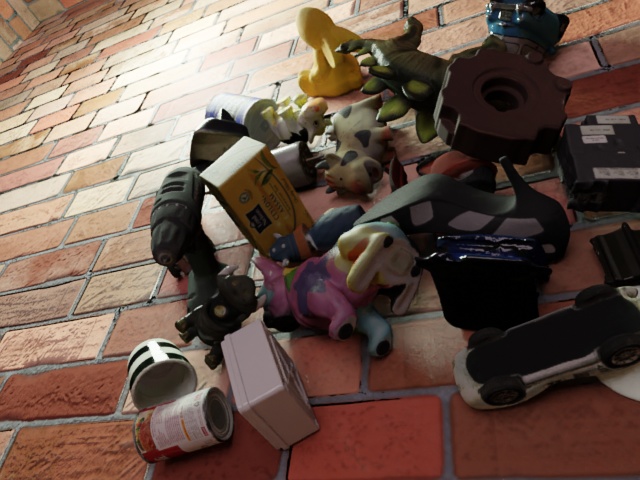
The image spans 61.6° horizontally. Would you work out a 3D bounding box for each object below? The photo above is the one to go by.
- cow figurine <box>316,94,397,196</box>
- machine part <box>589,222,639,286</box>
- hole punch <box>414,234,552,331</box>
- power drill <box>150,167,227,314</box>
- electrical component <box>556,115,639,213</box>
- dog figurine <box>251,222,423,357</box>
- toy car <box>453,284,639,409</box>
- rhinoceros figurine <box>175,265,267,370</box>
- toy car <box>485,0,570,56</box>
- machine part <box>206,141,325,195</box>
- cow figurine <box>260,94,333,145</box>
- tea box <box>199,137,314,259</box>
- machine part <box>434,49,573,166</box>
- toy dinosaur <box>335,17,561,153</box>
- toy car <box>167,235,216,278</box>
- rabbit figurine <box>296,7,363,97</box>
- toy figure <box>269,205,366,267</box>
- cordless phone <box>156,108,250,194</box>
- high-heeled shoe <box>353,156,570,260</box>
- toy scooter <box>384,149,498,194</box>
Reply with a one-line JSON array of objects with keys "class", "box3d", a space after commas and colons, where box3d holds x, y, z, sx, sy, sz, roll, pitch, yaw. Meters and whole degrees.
[{"class": "cow figurine", "box3d": [0.059, -0.149, 0.879, 0.127, 0.085, 0.195, -14, 46, 11]}, {"class": "machine part", "box3d": [0.370, 0.006, 0.574, 0.139, 0.039, 0.084, -14, 39, 21]}, {"class": "hole punch", "box3d": [0.193, 0.034, 0.602, 0.142, 0.115, 0.092, 5, 45, 34]}, {"class": "power drill", "box3d": [-0.186, 0.017, 0.767, 0.086, 0.207, 0.232, -16, 40, 3]}, {"class": "electrical component", "box3d": [0.353, -0.094, 0.647, 0.115, 0.058, 0.134, 5, 51, 11]}, {"class": "dog figurine", "box3d": [0.005, 0.046, 0.693, 0.219, 0.108, 0.191, 24, 90, 48]}, {"class": "toy car", "box3d": [0.230, 0.108, 0.534, 0.202, 0.056, 0.073, -26, 41, 20]}, {"class": "rhinoceros figurine", "box3d": [-0.123, 0.100, 0.695, 0.073, 0.190, 0.112, 46, 61, 7]}, {"class": "toy car", "box3d": [0.325, -0.328, 0.871, 0.109, 0.161, 0.102, 24, 109, 35]}, {"class": "machine part", "box3d": [-0.096, -0.114, 0.943, 0.243, 0.079, 0.079, -13, 44, 18]}, {"class": "cow figurine", "box3d": [-0.032, -0.206, 0.963, 0.068, 0.098, 0.167, -39, 28, -19]}, {"class": "tea box", "box3d": [-0.091, -0.059, 0.817, 0.098, 0.169, 0.068, -46, 43, -13]}, {"class": "machine part", "box3d": [0.240, -0.181, 0.713, 0.179, 0.056, 0.179, -1, 59, 2]}, {"class": "toy dinosaur", "box3d": [0.198, -0.234, 0.837, 0.472, 0.104, 0.198, 29, 59, 30]}, {"class": "toy car", "box3d": [-0.248, -0.011, 0.956, 0.089, 0.053, 0.202, -31, 40, -4]}, {"class": "rabbit figurine", "box3d": [0.010, -0.371, 1.059, 0.122, 0.173, 0.163, -38, 37, -13]}, {"class": "toy figure", "box3d": [-0.002, -0.002, 0.793, 0.154, 0.057, 0.064, -23, 36, 17]}, {"class": "cordless phone", "box3d": [-0.221, -0.140, 0.968, 0.184, 0.146, 0.089, -38, 82, -28]}, {"class": "high-heeled shoe", "box3d": [0.172, -0.011, 0.674, 0.249, 0.145, 0.086, -20, 20, 36]}, {"class": "toy scooter", "box3d": [0.152, -0.083, 0.767, 0.184, 0.075, 0.135, -25, 42, 14]}]
